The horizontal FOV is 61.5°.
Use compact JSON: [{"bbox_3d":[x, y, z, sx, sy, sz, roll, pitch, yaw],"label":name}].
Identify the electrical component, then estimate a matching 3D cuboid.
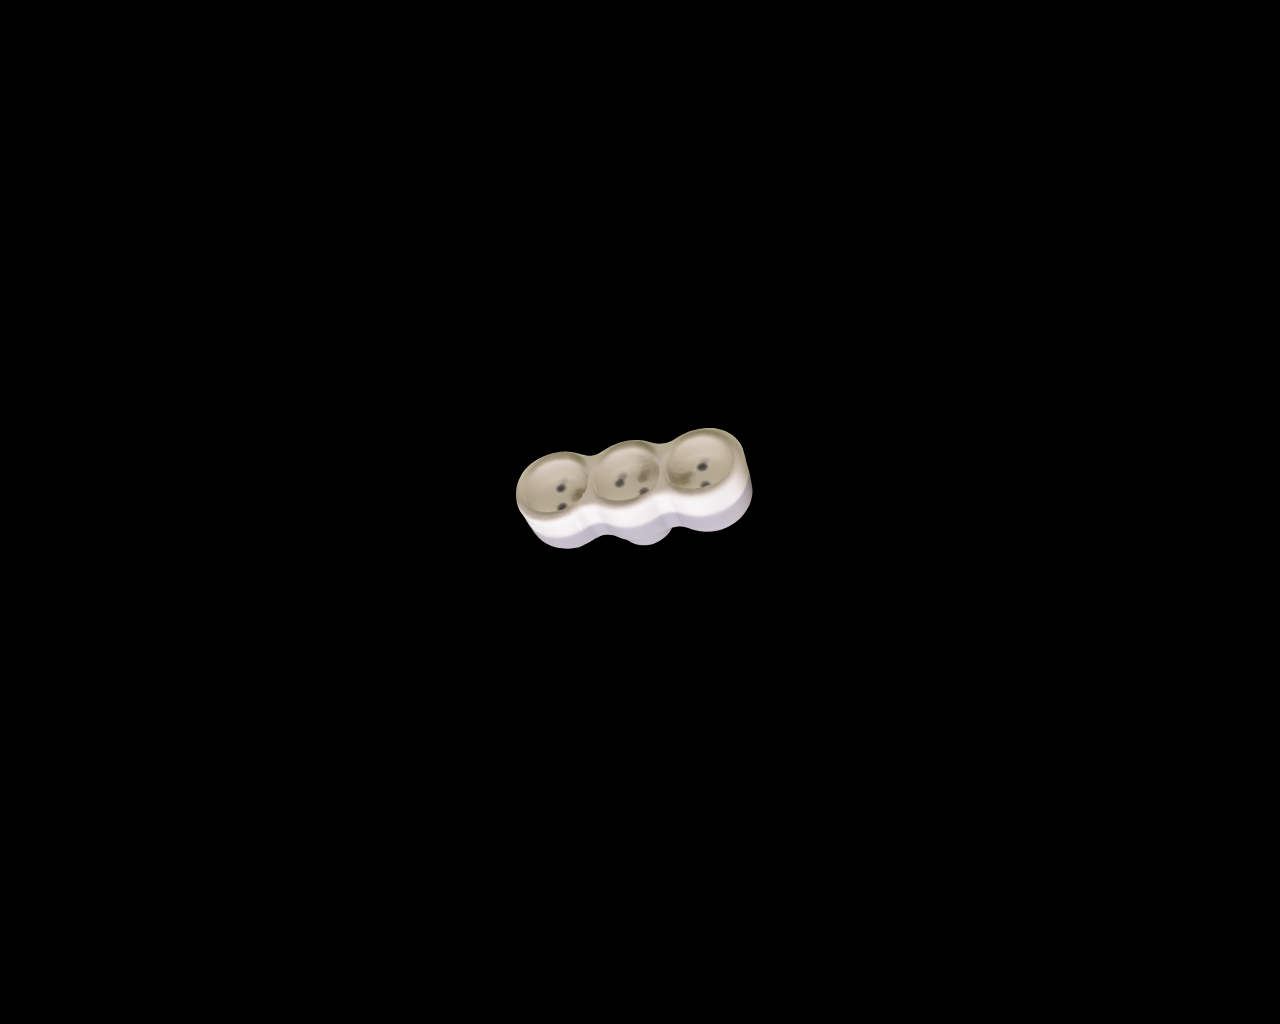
[{"bbox_3d":[0.001,-0.003,0.650,0.138,0.052,0.073,-8,-35,11],"label":"electrical component"}]
